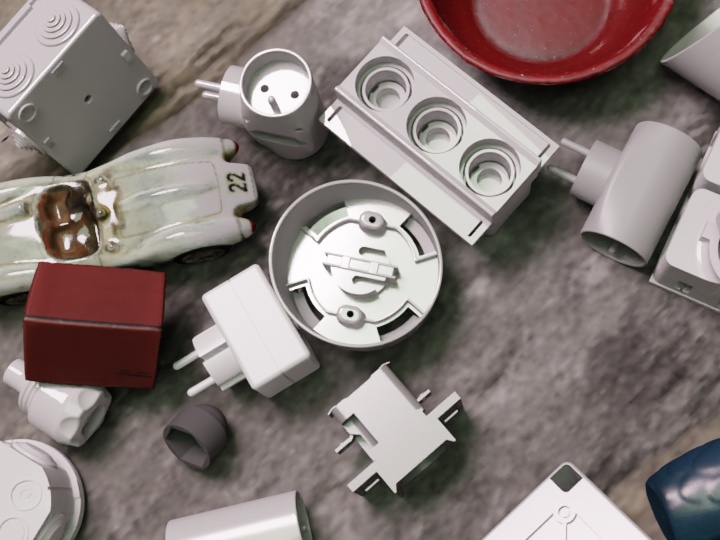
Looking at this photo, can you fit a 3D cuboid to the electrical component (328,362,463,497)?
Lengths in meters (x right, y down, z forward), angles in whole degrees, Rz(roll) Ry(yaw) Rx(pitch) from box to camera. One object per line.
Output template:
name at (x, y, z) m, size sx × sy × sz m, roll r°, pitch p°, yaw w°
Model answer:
electrical component at (0.019, 0.093, 0.629) m, size 0.081 × 0.042 × 0.063 m, roll -40°, pitch 74°, yaw -5°

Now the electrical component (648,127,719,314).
electrical component at (0.278, -0.008, 0.616) m, size 0.186 × 0.060 × 0.105 m, roll 24°, pitch 80°, yaw 11°

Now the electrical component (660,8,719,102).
electrical component at (0.235, -0.142, 0.635) m, size 0.064 × 0.099 × 0.099 m, roll 42°, pitch 84°, yaw 7°

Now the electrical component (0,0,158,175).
electrical component at (-0.184, -0.117, 0.672) m, size 0.048 × 0.099 × 0.099 m, roll 36°, pitch 83°, yaw 26°

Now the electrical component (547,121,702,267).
electrical component at (0.153, -0.053, 0.648) m, size 0.079 × 0.043 × 0.077 m, roll 27°, pitch 81°, yaw 12°

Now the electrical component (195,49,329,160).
electrical component at (-0.063, -0.105, 0.666) m, size 0.079 × 0.077 × 0.043 m, roll 13°, pitch 79°, yaw 9°

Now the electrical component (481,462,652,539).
electrical component at (0.114, 0.179, 0.572) m, size 0.109 × 0.056 × 0.109 m, roll -42°, pitch 52°, yaw -5°

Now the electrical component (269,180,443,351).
electrical component at (0.000, 0.000, 0.641) m, size 0.099 × 0.064 × 0.099 m, roll -1°, pitch 77°, yaw 6°

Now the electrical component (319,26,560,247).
electrical component at (0.048, -0.078, 0.655) m, size 0.121 × 0.063 × 0.078 m, roll 40°, pitch 84°, yaw 13°

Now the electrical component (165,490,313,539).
electrical component at (-0.065, 0.174, 0.617) m, size 0.077 × 0.044 × 0.079 m, roll -14°, pitch 76°, yaw 3°

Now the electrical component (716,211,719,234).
electrical component at (0.244, -0.018, 0.557) m, size 0.096 × 0.061 × 0.061 m, roll -12°, pitch 76°, yaw 3°

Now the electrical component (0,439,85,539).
electrical component at (-0.209, 0.140, 0.637) m, size 0.080 × 0.051 × 0.080 m, roll -1°, pitch 77°, yaw 6°

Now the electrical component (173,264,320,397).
electrical component at (-0.075, 0.047, 0.647) m, size 0.077 × 0.047 × 0.065 m, roll -31°, pitch 76°, yaw -2°

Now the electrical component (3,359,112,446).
electrical component at (-0.187, 0.076, 0.654) m, size 0.062 × 0.043 × 0.043 m, roll 28°, pitch 81°, yaw 12°
